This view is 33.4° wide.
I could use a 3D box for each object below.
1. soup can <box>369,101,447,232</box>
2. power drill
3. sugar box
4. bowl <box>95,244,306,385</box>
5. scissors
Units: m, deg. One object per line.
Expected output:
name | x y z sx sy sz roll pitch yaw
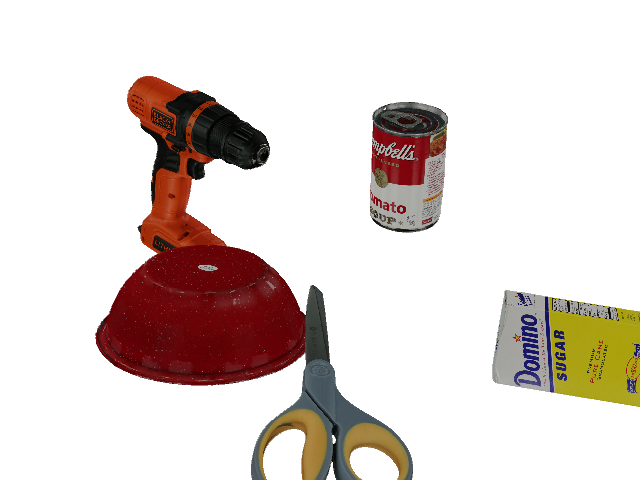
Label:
soup can | 0.080 -0.067 0.980 0.068 0.102 0.068 0 32 0
power drill | -0.126 -0.060 1.093 0.185 0.188 0.057 30 38 34
sugar box | 0.268 0.111 1.083 0.176 0.093 0.048 7 21 6
bowl | -0.085 0.045 0.788 0.162 0.055 0.162 2 21 -1
scissors | 0.016 0.090 0.629 0.096 0.016 0.201 13 32 8
